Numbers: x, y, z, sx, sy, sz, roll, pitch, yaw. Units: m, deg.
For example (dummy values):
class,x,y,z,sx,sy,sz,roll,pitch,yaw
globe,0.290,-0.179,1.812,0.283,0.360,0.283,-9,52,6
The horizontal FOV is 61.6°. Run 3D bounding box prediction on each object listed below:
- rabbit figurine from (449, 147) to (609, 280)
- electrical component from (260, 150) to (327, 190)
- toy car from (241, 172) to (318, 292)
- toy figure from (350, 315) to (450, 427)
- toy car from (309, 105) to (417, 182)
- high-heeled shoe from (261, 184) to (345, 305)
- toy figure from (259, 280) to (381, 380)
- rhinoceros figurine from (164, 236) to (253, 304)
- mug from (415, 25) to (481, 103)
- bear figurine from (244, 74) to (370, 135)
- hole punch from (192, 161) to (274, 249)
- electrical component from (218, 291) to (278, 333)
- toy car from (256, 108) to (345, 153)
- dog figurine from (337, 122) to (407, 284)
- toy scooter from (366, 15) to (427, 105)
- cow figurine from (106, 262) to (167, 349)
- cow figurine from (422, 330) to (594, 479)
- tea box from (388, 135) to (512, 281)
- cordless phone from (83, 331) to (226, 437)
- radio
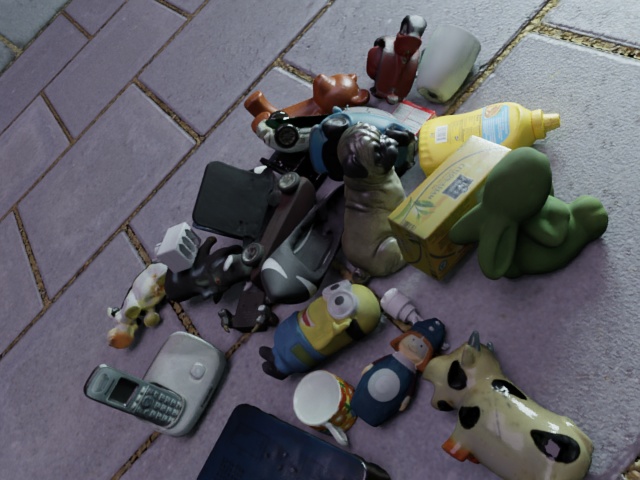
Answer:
class,x,y,z,sx,sy,sz,roll,pitch,yaw
rabbit figurine,0.229,-0.035,0.629,0.159,0.170,0.121,-40,46,4
electrical component,-0.051,-0.133,0.951,0.119,0.074,0.048,29,81,45
toy car,-0.063,-0.014,0.862,0.053,0.089,0.202,10,64,34
toy figure,0.102,0.159,0.666,0.154,0.064,0.058,-51,6,-3
toy car,0.067,-0.158,0.824,0.162,0.109,0.103,1,50,9
high-heeled shoe,-0.002,-0.002,0.767,0.145,0.086,0.249,-53,4,20
toy figure,0.000,0.125,0.742,0.180,0.089,0.082,-41,57,16
rhinoceros figurine,-0.186,0.055,0.898,0.190,0.073,0.112,-16,34,28
mug,0.194,-0.284,0.882,0.110,0.080,0.107,20,82,45
bear figurine,-0.020,-0.245,0.968,0.196,0.131,0.120,-36,44,18
hole punch,-0.147,-0.059,0.882,0.092,0.116,0.142,165,121,-70
electrical component,-0.109,0.115,0.844,0.102,0.045,0.078,-2,62,33
toy car,-0.006,-0.182,0.899,0.202,0.056,0.074,-7,35,-14
dog figurine,0.060,-0.046,0.738,0.121,0.190,0.172,5,66,36
toy scooter,0.121,-0.285,0.907,0.184,0.075,0.135,-167,90,-79
cow figurine,-0.331,0.114,0.980,0.167,0.068,0.098,-48,41,-6
cow figurine,0.190,0.183,0.571,0.195,0.085,0.127,28,85,45
tea box,0.177,-0.042,0.701,0.169,0.098,0.068,-42,47,-13
cordless phone,-0.242,0.194,0.788,0.089,0.184,0.146,14,70,44
radio,-0.036,0.299,0.657,0.230,0.073,0.131,11,67,37
